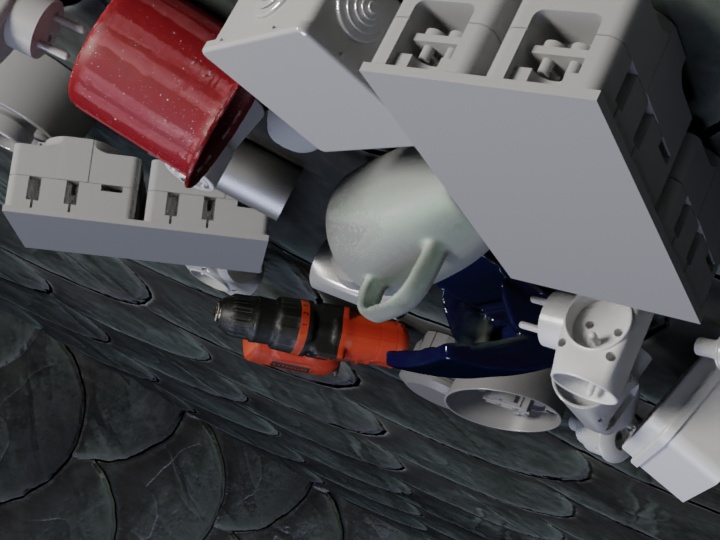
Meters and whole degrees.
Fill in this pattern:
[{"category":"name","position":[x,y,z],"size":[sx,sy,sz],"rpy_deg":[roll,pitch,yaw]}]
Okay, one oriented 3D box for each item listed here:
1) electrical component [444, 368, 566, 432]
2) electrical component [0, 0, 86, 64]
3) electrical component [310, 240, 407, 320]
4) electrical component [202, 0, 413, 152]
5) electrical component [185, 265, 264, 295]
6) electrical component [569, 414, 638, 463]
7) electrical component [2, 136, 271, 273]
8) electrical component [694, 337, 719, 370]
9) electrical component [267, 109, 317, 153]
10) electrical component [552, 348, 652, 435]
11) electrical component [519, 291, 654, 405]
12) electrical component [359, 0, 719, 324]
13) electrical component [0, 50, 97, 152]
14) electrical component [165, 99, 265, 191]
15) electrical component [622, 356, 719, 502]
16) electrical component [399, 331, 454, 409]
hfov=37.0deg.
[{"category":"electrical component","position":[0.130,0.104,0.927],"size":[0.099,0.064,0.099],"rpy_deg":[24,164,7]},{"category":"electrical component","position":[-0.198,-0.147,0.618],"size":[0.079,0.077,0.043],"rpy_deg":[26,164,1]},{"category":"electrical component","position":[0.000,0.000,0.838],"size":[0.077,0.043,0.079],"rpy_deg":[20,163,20]},{"category":"electrical component","position":[-0.013,-0.103,0.519],"size":[0.100,0.048,0.100],"rpy_deg":[37,161,-33]},{"category":"electrical component","position":[-0.121,-0.007,1.004],"size":[0.079,0.044,0.077],"rpy_deg":[8,156,49]},{"category":"electrical component","position":[0.213,0.142,0.957],"size":[0.048,0.048,0.062],"rpy_deg":[36,168,-30]},{"category":"electrical component","position":[-0.163,-0.048,0.816],"size":[0.186,0.060,0.105],"rpy_deg":[6,166,-7]},{"category":"electrical component","position":[0.232,0.051,0.653],"size":[0.061,0.035,0.035],"rpy_deg":[11,158,50]},{"category":"electrical component","position":[-0.034,-0.087,0.619],"size":[0.040,0.040,0.078],"rpy_deg":[32,164,-19]},{"category":"electrical component","position":[0.168,0.065,0.717],"size":[0.043,0.079,0.077],"rpy_deg":[34,176,30]},{"category":"electrical component","position":[0.137,0.035,0.671],"size":[0.079,0.077,0.044],"rpy_deg":[15,161,35]},{"category":"electrical component","position":[0.095,-0.053,0.486],"size":[0.105,0.060,0.186],"rpy_deg":[15,161,35]},{"category":"electrical component","position":[-0.258,-0.124,0.818],"size":[0.108,0.060,0.108],"rpy_deg":[24,164,7]},{"category":"electrical component","position":[-0.094,-0.083,0.680],"size":[0.044,0.065,0.044],"rpy_deg":[24,164,7]},{"category":"electrical component","position":[0.232,0.107,0.738],"size":[0.057,0.078,0.113],"rpy_deg":[40,168,15]},{"category":"electrical component","position":[0.081,0.096,1.002],"size":[0.080,0.051,0.080],"rpy_deg":[24,164,7]}]
